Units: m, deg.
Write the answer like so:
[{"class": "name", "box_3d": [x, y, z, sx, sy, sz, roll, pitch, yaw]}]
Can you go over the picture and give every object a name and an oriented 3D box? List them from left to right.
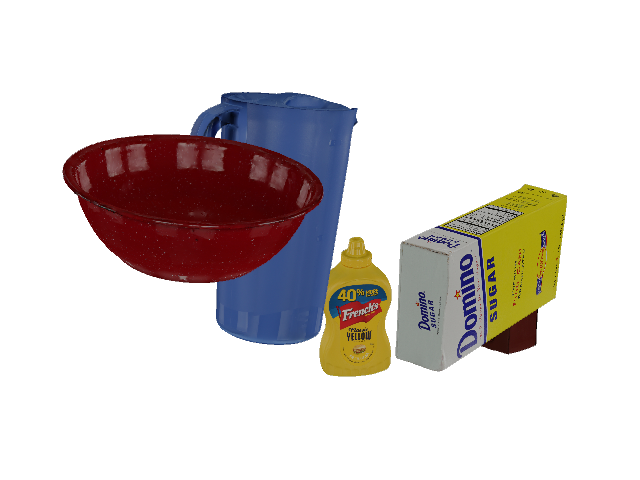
[{"class": "bowl", "box_3d": [-0.081, -0.017, 0.673, 0.162, 0.055, 0.162, 6, 22, -3]}, {"class": "pitcher", "box_3d": [-0.050, -0.025, 1.056, 0.149, 0.243, 0.145, 7, 12, 4]}, {"class": "mustard bottle", "box_3d": [0.048, 0.087, 1.435, 0.096, 0.192, 0.058, -3, 21, -8]}, {"class": "sugar box", "box_3d": [0.124, 0.024, 0.802, 0.048, 0.093, 0.175, 16, 26, 34]}, {"class": "foam brick", "box_3d": [0.190, 0.071, 1.103, 0.053, 0.078, 0.051, 14, 19, 43]}]
